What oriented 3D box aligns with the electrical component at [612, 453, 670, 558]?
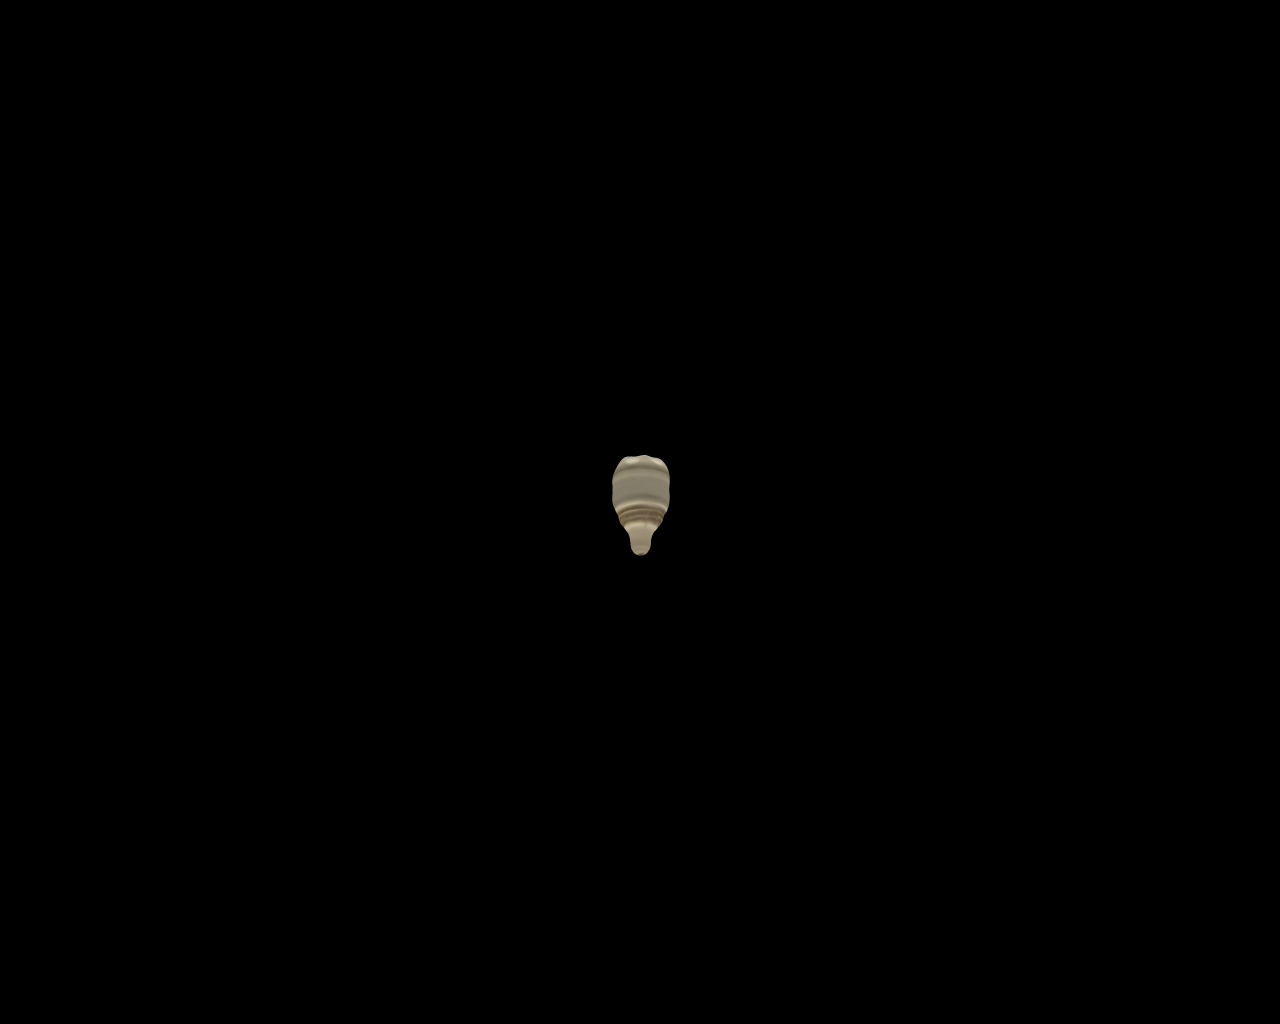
[{"bbox_3d":[0.001,-0.003,0.650,0.035,0.061,0.035,0,-22,0],"label":"electrical component"}]
